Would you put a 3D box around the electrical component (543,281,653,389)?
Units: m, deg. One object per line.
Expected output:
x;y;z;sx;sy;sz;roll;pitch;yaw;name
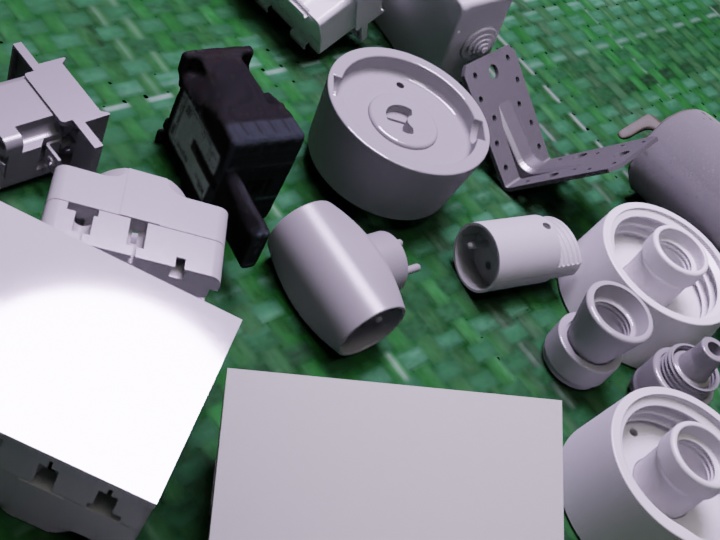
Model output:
0.141;0.040;0.641;0.045;0.055;0.045;15;47;-17;electrical component

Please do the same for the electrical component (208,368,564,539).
0.009;0.101;0.482;0.150;0.061;0.089;6;68;-7;electrical component

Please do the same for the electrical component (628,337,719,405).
0.194;0.064;0.644;0.043;0.062;0.043;15;47;-17;electrical component

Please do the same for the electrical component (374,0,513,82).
0.058;-0.188;0.761;0.048;0.099;0.099;-20;64;-25;electrical component

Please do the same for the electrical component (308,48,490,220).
0.019;-0.080;0.673;0.108;0.060;0.108;15;47;-17;electrical component

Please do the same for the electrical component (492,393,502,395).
0.066;0.098;0.558;0.066;0.048;0.055;13;55;-19;electrical component

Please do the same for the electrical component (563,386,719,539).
0.171;0.115;0.590;0.108;0.060;0.108;15;47;-17;electrical component

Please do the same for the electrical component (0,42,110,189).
-0.176;-0.076;0.576;0.064;0.042;0.081;-28;69;-38;electrical component

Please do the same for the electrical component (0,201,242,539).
-0.162;0.035;0.474;0.186;0.060;0.105;27;45;-6;electrical component

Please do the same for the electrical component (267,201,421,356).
0.000;0.000;0.606;0.079;0.043;0.077;-17;63;-38;electrical component

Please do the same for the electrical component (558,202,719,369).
0.190;0.005;0.695;0.108;0.060;0.108;15;47;-17;electrical component

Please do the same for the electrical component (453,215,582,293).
0.104;-0.012;0.674;0.081;0.043;0.043;-8;57;-34;electrical component

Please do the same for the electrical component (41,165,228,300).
-0.117;-0.013;0.547;0.089;0.050;0.055;15;47;-17;electrical component

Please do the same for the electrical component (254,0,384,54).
-0.046;-0.213;0.744;0.063;0.078;0.121;-40;76;-14;electrical component
